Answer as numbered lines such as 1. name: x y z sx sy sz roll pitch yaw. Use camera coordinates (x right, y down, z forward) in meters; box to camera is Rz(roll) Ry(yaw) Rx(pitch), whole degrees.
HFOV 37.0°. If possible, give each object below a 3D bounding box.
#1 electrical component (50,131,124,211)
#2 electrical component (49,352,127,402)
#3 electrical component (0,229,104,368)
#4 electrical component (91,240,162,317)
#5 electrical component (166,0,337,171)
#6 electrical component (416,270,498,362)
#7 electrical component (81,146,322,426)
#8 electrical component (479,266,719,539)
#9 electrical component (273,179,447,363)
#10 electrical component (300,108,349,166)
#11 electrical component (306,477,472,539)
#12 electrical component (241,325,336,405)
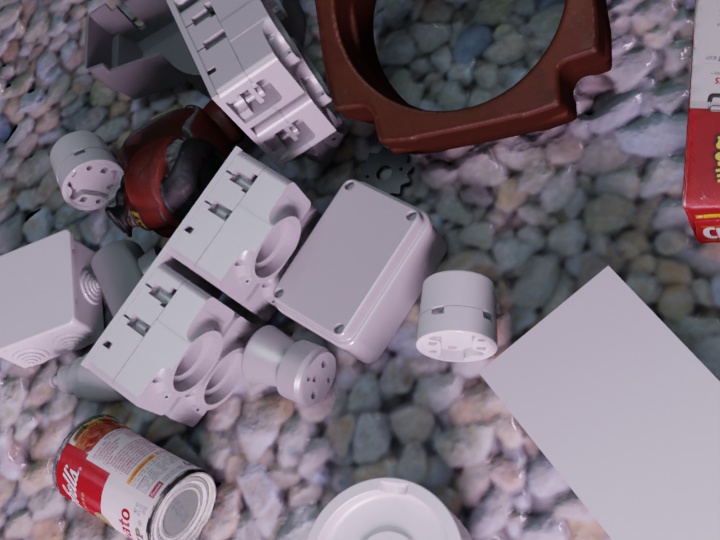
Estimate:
1. electrical component: -0.238 -0.087 0.932 0.055 0.055 0.047 -38 54 5
2. electrical component: -0.211 0.085 0.850 0.078 0.040 0.040 -7 65 23
3. electrical component: -0.262 0.026 0.895 0.100 0.048 0.099 -20 61 16
4. electrical component: -0.169 0.007 0.862 0.079 0.044 0.077 -36 58 7
5. electrical component: -0.089 -0.181 0.805 0.060 0.105 0.186 -32 58 8
6. electrical component: 0.067 0.031 0.738 0.055 0.055 0.047 -7 62 22
7. electrical component: -0.103 0.019 0.786 0.060 0.105 0.186 32 84 22
8. electrical component: 0.175 0.104 0.651 0.105 0.060 0.186 -40 57 4
9. electrical component: 0.000 0.000 0.780 0.078 0.057 0.113 28 82 32
10. electrical component: -0.045 -0.117 0.854 0.066 0.055 0.048 26 80 31
11. electrical component: 0.024 0.191 0.682 0.108 0.060 0.108 -10 64 21
12. electrical component: -0.051 0.069 0.781 0.055 0.045 0.045 20 77 30
